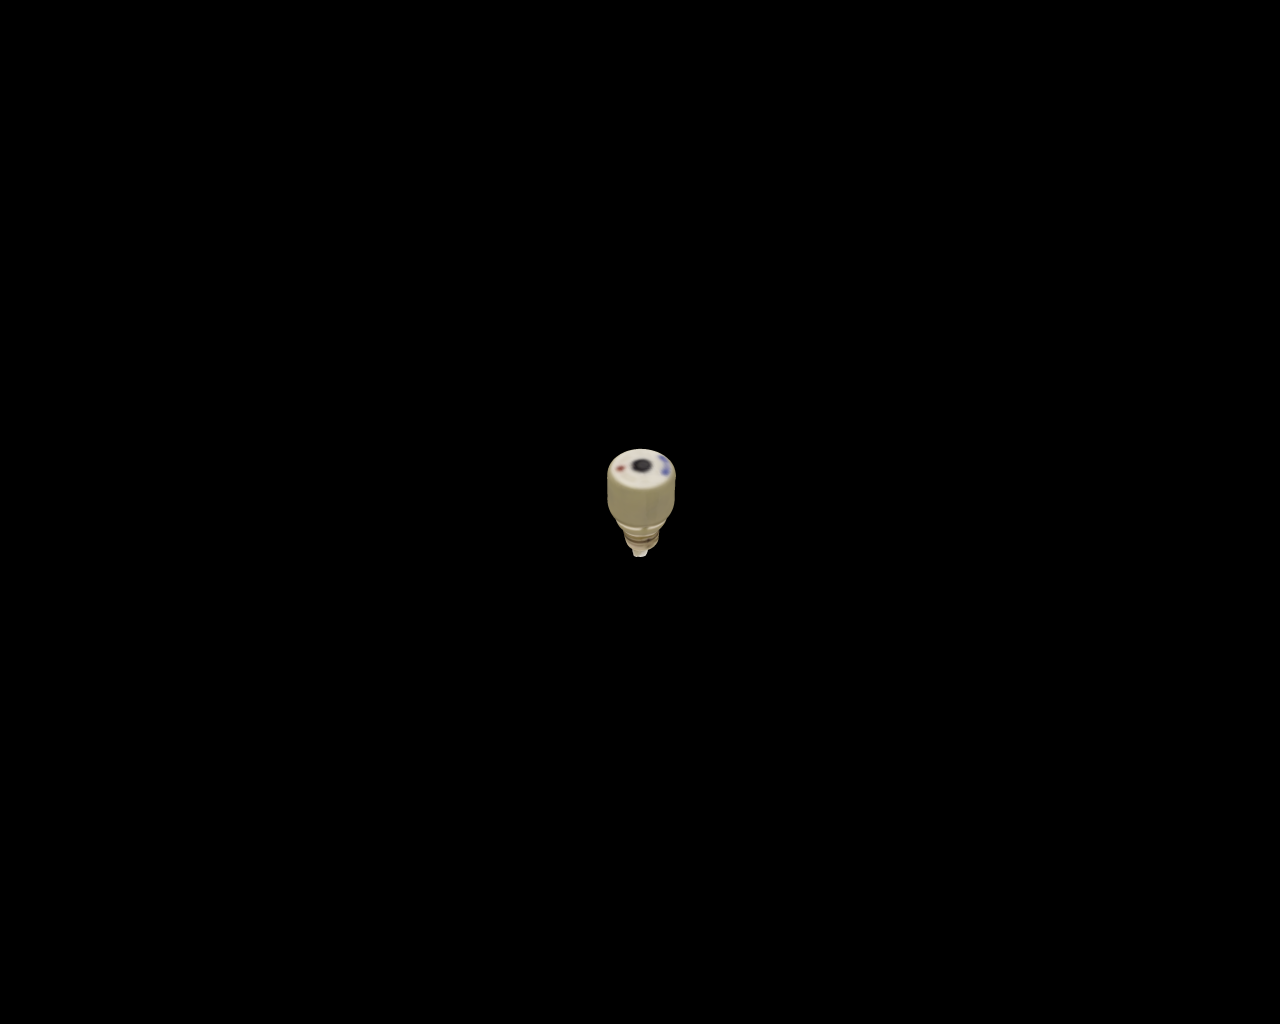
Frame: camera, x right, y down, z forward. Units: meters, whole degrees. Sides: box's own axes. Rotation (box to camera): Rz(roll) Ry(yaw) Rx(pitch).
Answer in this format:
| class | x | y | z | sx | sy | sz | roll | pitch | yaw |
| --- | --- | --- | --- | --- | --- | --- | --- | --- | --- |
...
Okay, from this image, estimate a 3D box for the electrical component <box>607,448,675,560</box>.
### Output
| class | x | y | z | sx | sy | sz | roll | pitch | yaw |
| --- | --- | --- | --- | --- | --- | --- | --- | --- | --- |
| electrical component | 0.001 | -0.003 | 0.650 | 0.040 | 0.078 | 0.040 | 0 | 43 | 0 |
